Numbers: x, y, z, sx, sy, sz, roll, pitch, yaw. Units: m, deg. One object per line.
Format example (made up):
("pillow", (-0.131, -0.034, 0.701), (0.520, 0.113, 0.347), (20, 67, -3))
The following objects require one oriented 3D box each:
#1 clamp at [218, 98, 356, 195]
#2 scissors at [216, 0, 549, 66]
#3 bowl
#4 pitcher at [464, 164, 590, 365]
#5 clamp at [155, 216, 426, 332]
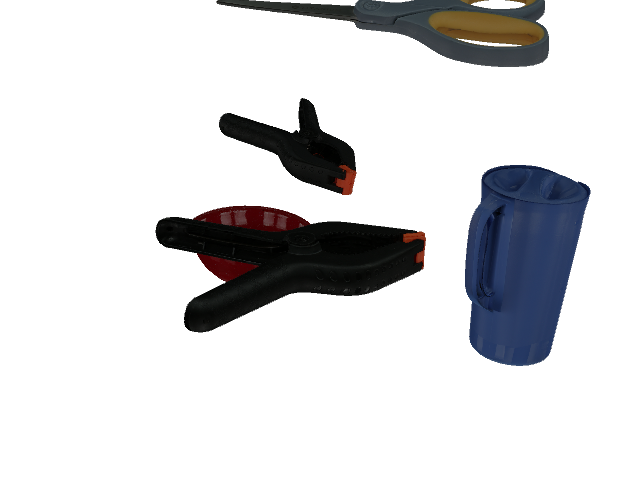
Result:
("clamp", (-0.028, -0.101, 1.133), (0.120, 0.039, 0.172), (-15, 38, -23))
("scissors", (0.046, -0.143, 0.643), (0.202, 0.016, 0.096), (19, 43, 24))
("bowl", (-0.087, 0.012, 1.321), (0.162, 0.055, 0.162), (3, 25, -2))
("pitcher", (0.250, 0.036, 1.358), (0.149, 0.243, 0.145), (5, 24, 1))
("clamp", (-0.023, 0.011, 0.822), (0.209, 0.036, 0.165), (-8, 27, -21))
